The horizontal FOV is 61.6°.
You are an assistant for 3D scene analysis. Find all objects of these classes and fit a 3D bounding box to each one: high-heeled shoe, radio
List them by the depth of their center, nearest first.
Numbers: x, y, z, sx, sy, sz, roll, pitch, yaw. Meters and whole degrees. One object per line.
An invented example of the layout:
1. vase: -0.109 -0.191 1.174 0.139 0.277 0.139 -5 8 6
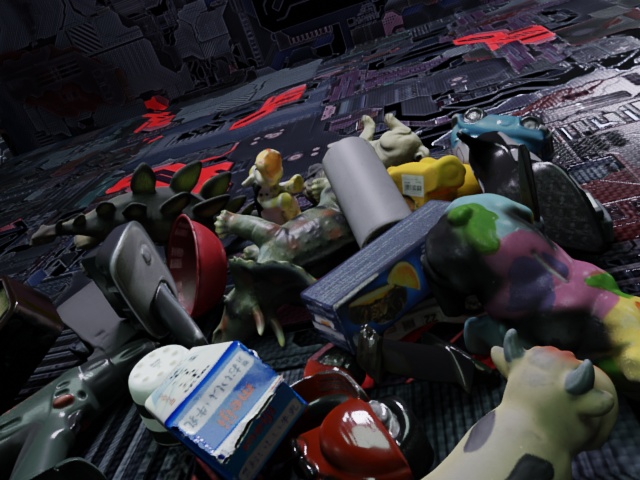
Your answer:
1. high-heeled shoe: 0.250 -0.053 0.627 0.086 0.145 0.249 -51 48 22
2. radio: -0.428 0.167 0.673 0.131 0.073 0.229 18 73 50

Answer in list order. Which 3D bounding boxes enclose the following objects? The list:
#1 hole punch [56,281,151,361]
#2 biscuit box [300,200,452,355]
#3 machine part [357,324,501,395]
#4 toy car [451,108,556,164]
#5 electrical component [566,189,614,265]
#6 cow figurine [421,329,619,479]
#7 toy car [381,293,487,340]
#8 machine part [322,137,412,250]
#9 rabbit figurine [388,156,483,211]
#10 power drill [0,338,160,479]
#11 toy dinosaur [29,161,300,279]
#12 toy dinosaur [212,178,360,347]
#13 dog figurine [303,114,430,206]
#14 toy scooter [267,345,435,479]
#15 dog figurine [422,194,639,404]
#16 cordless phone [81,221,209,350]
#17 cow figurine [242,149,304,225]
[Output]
1. hole punch: -0.292 0.124 0.764 0.116 0.092 0.142 30 45 19
2. biscuit box: 0.081 0.031 0.555 0.203 0.059 0.063 -34 24 -24
3. machine part: 0.093 0.107 0.486 0.139 0.039 0.084 14 13 -33
4. toy car: 0.272 -0.133 0.834 0.162 0.109 0.103 16 65 34
5. electrical component: 0.268 -0.012 0.637 0.134 0.058 0.115 -12 29 17
6. cow figurine: 0.124 0.148 0.355 0.195 0.127 0.086 -35 33 -22
7. toy car: 0.109 0.069 0.596 0.202 0.056 0.073 -18 24 10
8. machine part: 0.063 -0.055 0.689 0.079 0.079 0.243 -21 48 -1
9. rabbit figurine: 0.167 -0.062 0.776 0.173 0.121 0.162 -21 13 -36
10. power drill: -0.269 0.206 0.576 0.232 0.085 0.207 -29 31 -13
11. toy dinosaur: -0.226 -0.032 0.879 0.471 0.105 0.198 -8 -31 -52
12. toy dinosaur: 0.003 0.000 0.748 0.405 0.131 0.192 -32 41 -32
13. dog figurine: 0.079 -0.117 0.950 0.190 0.121 0.172 -46 29 -18
14. toy scooter: 0.003 0.167 0.464 0.135 0.075 0.184 -27 24 -13
15. dog figurine: 0.205 0.046 0.439 0.108 0.191 0.219 -40 19 -20
16. cordless phone: -0.200 0.070 0.652 0.089 0.146 0.184 -36 39 -23
17. cow figurine: -0.075 -0.072 0.870 0.098 0.167 0.068 6 41 40
